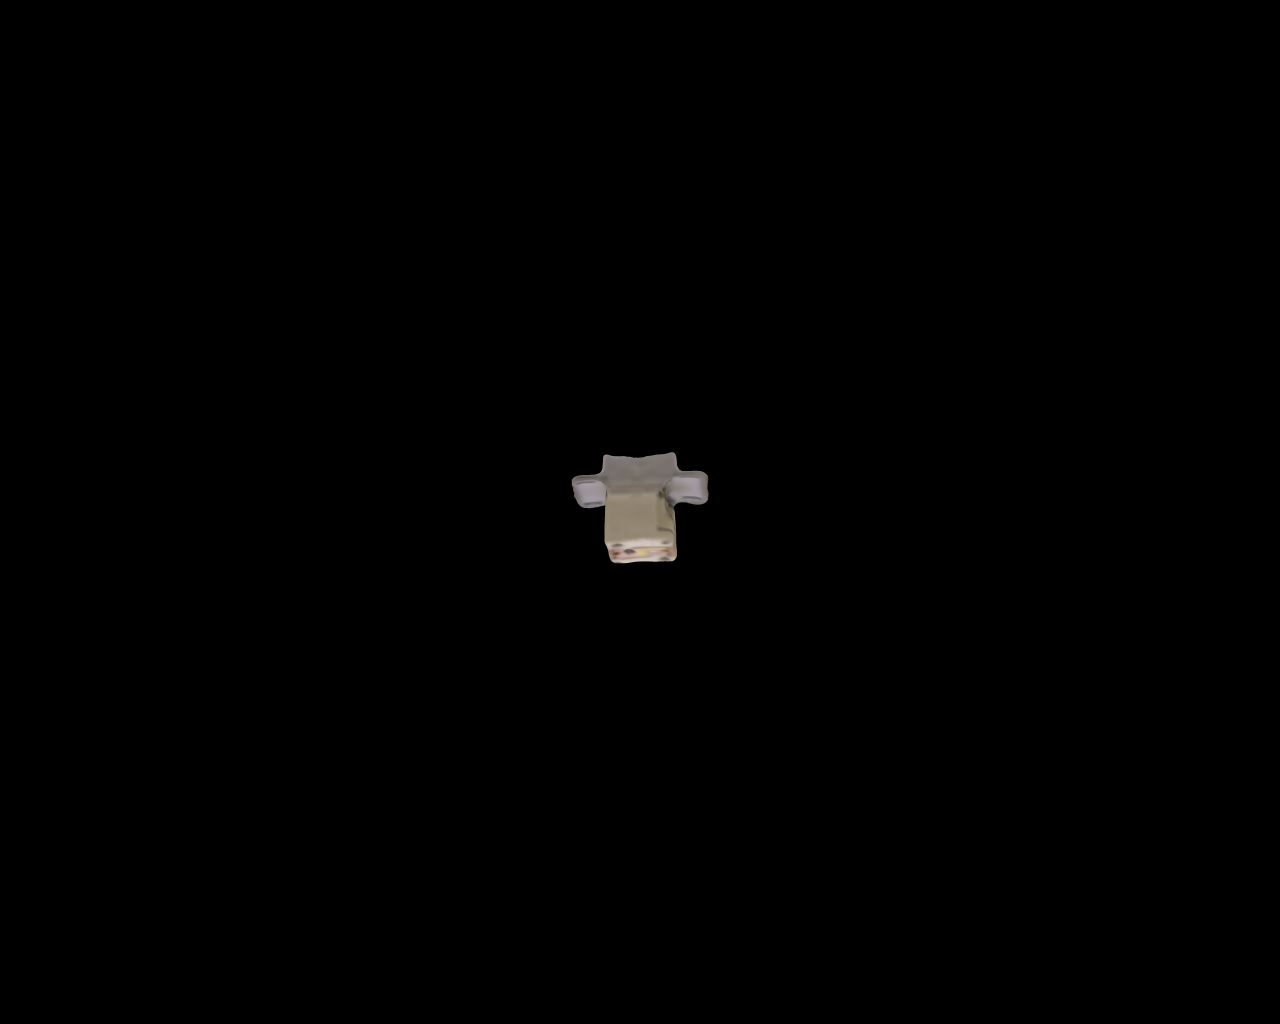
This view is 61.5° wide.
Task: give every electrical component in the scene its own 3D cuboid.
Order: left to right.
[{"bbox_3d":[0.001,-0.003,0.650,0.081,0.064,0.042,-2,-24,5],"label":"electrical component"}]
